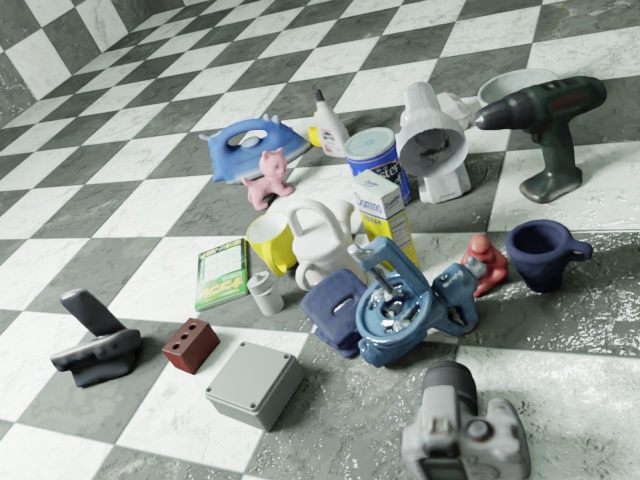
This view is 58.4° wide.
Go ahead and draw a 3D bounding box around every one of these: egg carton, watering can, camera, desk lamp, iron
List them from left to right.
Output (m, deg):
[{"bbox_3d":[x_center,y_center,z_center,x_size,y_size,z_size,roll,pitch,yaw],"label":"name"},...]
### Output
[{"bbox_3d":[-0.163,-0.243,1.418,0.258,0.142,0.118,-22,36,1],"label":"iron"},{"bbox_3d":[0.007,0.003,0.965,0.100,0.194,0.173,-10,38,18],"label":"watering can"},{"bbox_3d":[0.207,-0.172,1.063,0.117,0.214,0.203,-14,37,13],"label":"desk lamp"},{"bbox_3d":[0.258,-0.273,1.288,0.150,0.070,0.107,-21,36,3],"label":"egg carton"},{"bbox_3d":[0.171,0.210,0.692,0.143,0.101,0.137,-9,38,19],"label":"camera"}]

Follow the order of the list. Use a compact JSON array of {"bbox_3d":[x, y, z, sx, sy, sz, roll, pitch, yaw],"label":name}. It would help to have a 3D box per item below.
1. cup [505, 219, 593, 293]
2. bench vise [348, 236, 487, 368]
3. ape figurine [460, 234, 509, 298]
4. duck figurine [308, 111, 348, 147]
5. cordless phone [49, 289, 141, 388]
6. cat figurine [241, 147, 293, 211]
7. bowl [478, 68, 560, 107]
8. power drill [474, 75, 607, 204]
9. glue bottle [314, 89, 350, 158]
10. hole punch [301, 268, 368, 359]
[{"bbox_3d":[0.335,0.032,0.834,0.117,0.095,0.092,7,46,35],"label":"cup"},{"bbox_3d":[0.125,0.059,0.807,0.208,0.220,0.121,-37,38,-18],"label":"bench vise"},{"bbox_3d":[0.249,0.031,0.884,0.077,0.092,0.076,-4,40,25],"label":"ape figurine"},{"bbox_3d":[0.012,-0.285,1.424,0.104,0.086,0.077,0,42,28],"label":"duck figurine"},{"bbox_3d":[-0.417,0.161,1.004,0.147,0.185,0.094,-21,36,4],"label":"cordless phone"},{"bbox_3d":[-0.119,-0.149,1.294,0.128,0.118,0.067,-33,37,-13],"label":"cat figurine"},{"bbox_3d":[0.425,-0.294,1.218,0.167,0.075,0.167,-15,37,12],"label":"bowl"},{"bbox_3d":[0.378,-0.172,0.973,0.229,0.209,0.075,-27,36,-6],"label":"power drill"},{"bbox_3d":[0.020,-0.272,1.327,0.077,0.173,0.037,12,49,39],"label":"glue bottle"},{"bbox_3d":[0.041,0.111,0.897,0.109,0.091,0.100,-38,38,-19],"label":"hole punch"}]
